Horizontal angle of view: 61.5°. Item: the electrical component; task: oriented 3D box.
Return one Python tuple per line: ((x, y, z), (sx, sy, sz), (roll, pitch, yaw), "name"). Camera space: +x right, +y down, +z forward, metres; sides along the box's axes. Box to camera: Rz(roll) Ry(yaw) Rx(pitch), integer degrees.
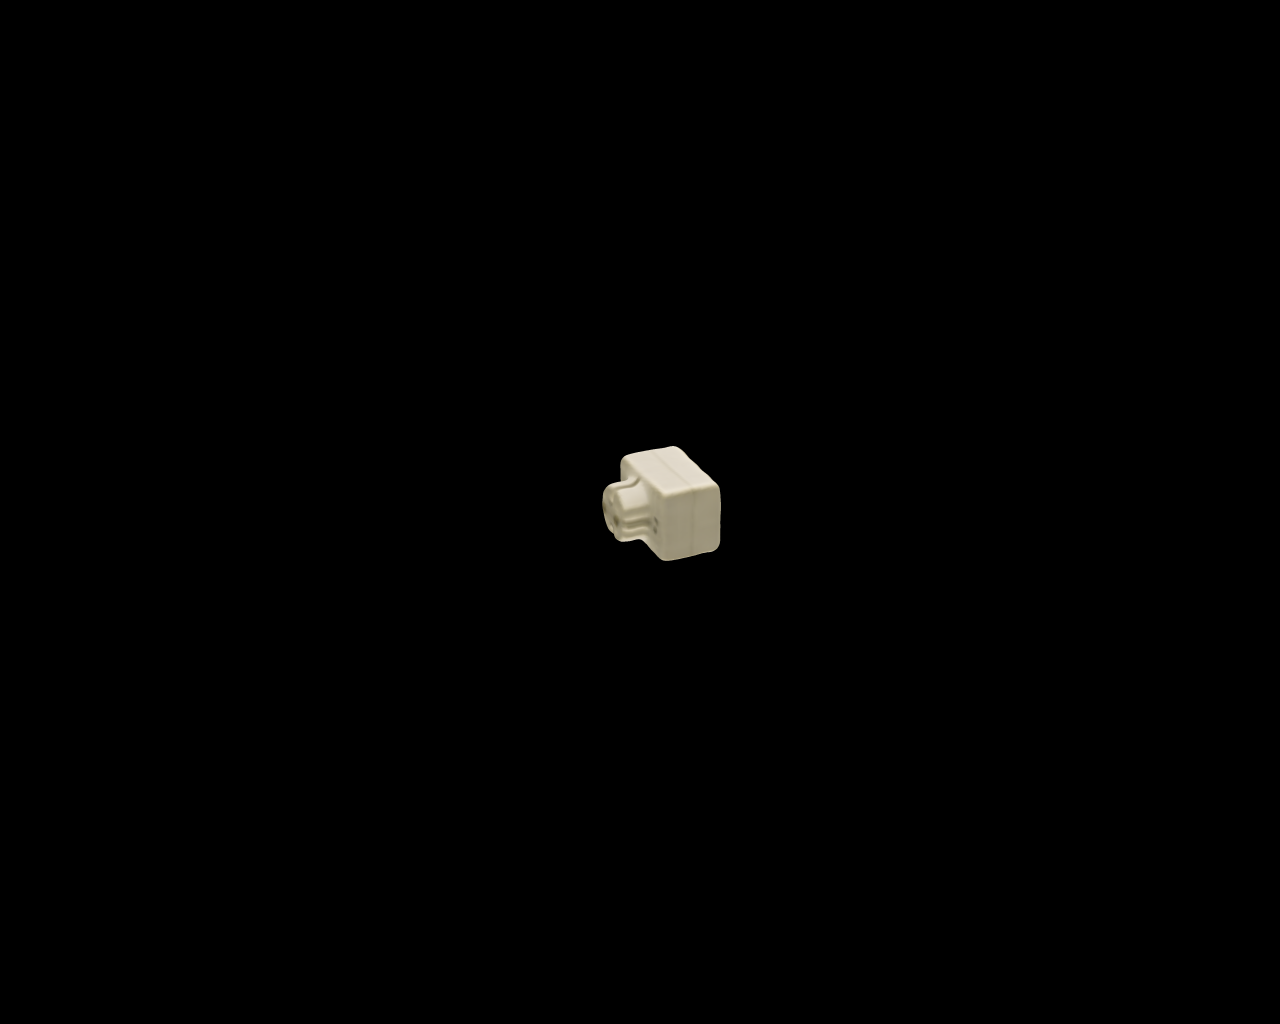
((0.001, -0.003, 0.650), (0.077, 0.047, 0.066), (-11, 29, -21), "electrical component")
